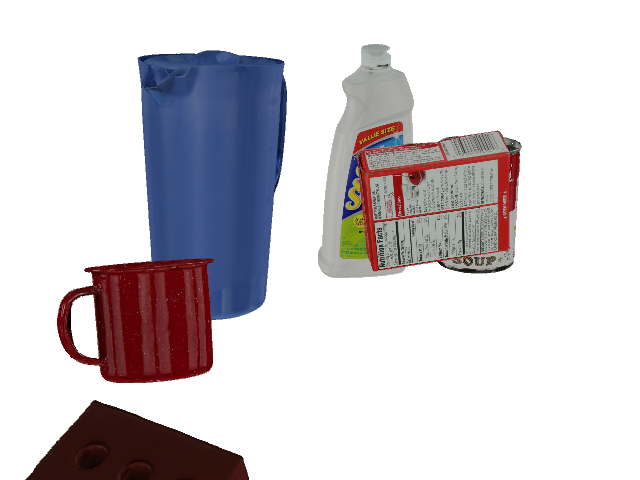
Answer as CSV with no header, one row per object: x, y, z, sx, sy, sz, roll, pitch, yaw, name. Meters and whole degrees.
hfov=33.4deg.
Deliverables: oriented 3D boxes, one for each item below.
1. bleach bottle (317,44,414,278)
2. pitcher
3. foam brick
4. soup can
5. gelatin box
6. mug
0.049,-0.085,1.154,0.102,0.251,0.068,-3,25,-7,bleach bottle
-0.096,-0.057,1.008,0.149,0.243,0.145,-1,15,-12,pitcher
-0.073,0.112,0.442,0.078,0.051,0.053,15,43,23,foam brick
0.129,-0.031,0.887,0.068,0.102,0.068,0,18,0,soup can
0.069,-0.024,0.648,0.089,0.073,0.030,-8,36,0,gelatin box
-0.130,0.058,0.762,0.117,0.081,0.093,-5,1,-34,mug
